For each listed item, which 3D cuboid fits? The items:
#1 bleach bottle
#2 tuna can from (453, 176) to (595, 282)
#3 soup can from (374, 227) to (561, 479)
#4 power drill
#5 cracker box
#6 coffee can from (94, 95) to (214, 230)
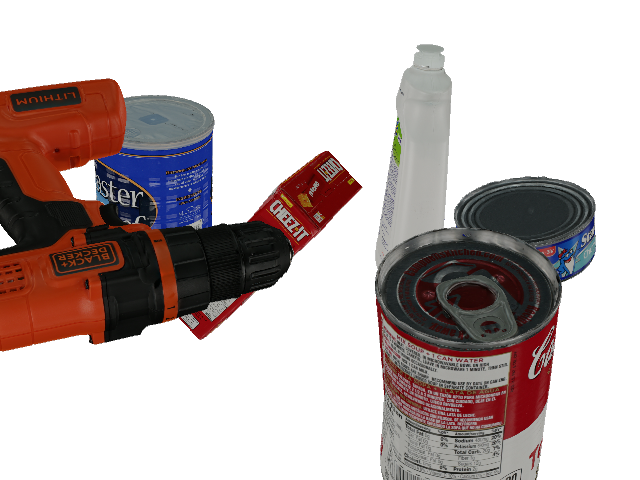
[{"bbox_3d":[0.103,-0.078,1.122,0.068,0.251,0.102,0,26,-8],"label":"bleach bottle"},{"bbox_3d":[0.127,-0.005,0.663,0.086,0.034,0.086,-8,29,4],"label":"tuna can"},{"bbox_3d":[0.056,0.056,0.420,0.068,0.102,0.068,-2,37,1],"label":"soup can"},{"bbox_3d":[-0.128,-0.022,0.628,0.184,0.057,0.188,-10,43,-21],"label":"power drill"},{"bbox_3d":[-0.066,0.002,1.244,0.214,0.072,0.164,-42,2,27],"label":"cracker box"},{"bbox_3d":[-0.144,-0.042,0.927,0.103,0.140,0.103,3,29,-2],"label":"coffee can"}]
